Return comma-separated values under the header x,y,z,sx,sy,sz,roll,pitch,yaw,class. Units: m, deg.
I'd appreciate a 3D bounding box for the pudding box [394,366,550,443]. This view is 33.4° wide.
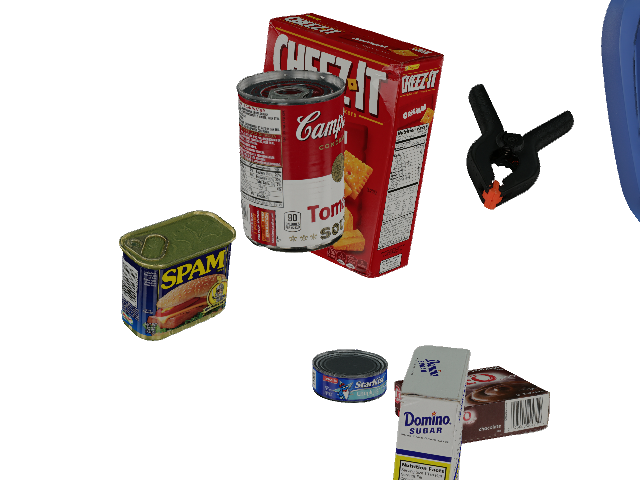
x,y,z,sx,sy,sz,roll,pitch,yaw,class
0.135,0.147,0.958,0.113,0.039,0.090,-3,11,-20,pudding box

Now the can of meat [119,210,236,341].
x,y,z,sx,sy,sz,roll,pitch,yaw,class
-0.127,0.031,0.945,0.101,0.084,0.058,-21,43,-38,can of meat

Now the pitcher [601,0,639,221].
x,y,z,sx,sy,sz,roll,pitch,yaw,class
0.235,-0.056,0.593,0.149,0.243,0.145,-6,22,13,pitcher

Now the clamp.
x,y,z,sx,sy,sz,roll,pitch,yaw,class
0.197,-0.107,1.169,0.120,0.039,0.171,21,49,18,clamp

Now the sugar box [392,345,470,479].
x,y,z,sx,sy,sz,roll,pitch,yaw,class
0.073,0.170,0.741,0.048,0.176,0.093,4,15,11,sugar box

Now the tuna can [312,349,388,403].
x,y,z,sx,sy,sz,roll,pitch,yaw,class
0.033,0.153,1.205,0.086,0.034,0.086,1,14,0,tuna can

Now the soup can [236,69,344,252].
x,y,z,sx,sy,sz,roll,pitch,yaw,class
-0.018,-0.051,0.684,0.068,0.102,0.068,-1,24,0,soup can

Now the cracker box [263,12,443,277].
x,y,z,sx,sy,sz,roll,pitch,yaw,class
0.017,-0.091,1.018,0.164,0.214,0.071,25,30,34,cracker box
